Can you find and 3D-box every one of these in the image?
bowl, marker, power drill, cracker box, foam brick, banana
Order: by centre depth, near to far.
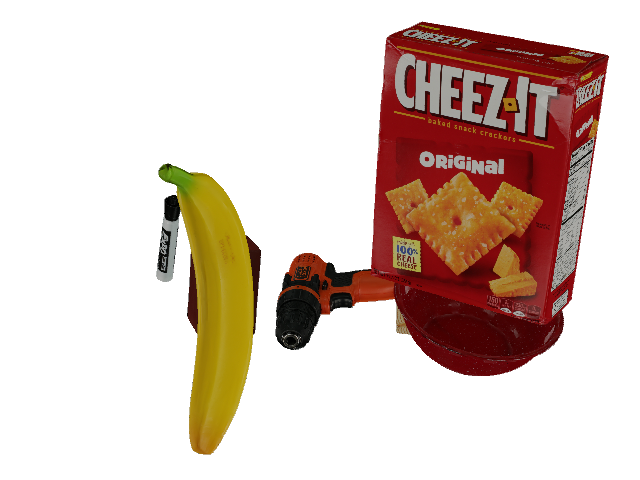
[{"bbox_3d":[-0.072,0.038,0.691,0.037,0.198,0.069,10,23,40],"label":"banana"},{"bbox_3d":[0.129,-0.054,0.864,0.164,0.214,0.072,17,29,28],"label":"cracker box"},{"bbox_3d":[-0.084,0.038,0.925,0.053,0.078,0.051,-1,15,-18],"label":"foam brick"},{"bbox_3d":[0.144,0.078,1.012,0.162,0.055,0.162,6,35,-5],"label":"bowl"},{"bbox_3d":[-0.167,-0.002,1.174,0.020,0.121,0.020,8,43,-7],"label":"marker"},{"bbox_3d":[0.044,0.069,1.236,0.187,0.057,0.184,1,28,6],"label":"power drill"}]

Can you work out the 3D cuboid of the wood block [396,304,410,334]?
[{"bbox_3d":[0.176,0.061,1.622,0.091,0.090,0.206,4,22,12],"label":"wood block"}]
